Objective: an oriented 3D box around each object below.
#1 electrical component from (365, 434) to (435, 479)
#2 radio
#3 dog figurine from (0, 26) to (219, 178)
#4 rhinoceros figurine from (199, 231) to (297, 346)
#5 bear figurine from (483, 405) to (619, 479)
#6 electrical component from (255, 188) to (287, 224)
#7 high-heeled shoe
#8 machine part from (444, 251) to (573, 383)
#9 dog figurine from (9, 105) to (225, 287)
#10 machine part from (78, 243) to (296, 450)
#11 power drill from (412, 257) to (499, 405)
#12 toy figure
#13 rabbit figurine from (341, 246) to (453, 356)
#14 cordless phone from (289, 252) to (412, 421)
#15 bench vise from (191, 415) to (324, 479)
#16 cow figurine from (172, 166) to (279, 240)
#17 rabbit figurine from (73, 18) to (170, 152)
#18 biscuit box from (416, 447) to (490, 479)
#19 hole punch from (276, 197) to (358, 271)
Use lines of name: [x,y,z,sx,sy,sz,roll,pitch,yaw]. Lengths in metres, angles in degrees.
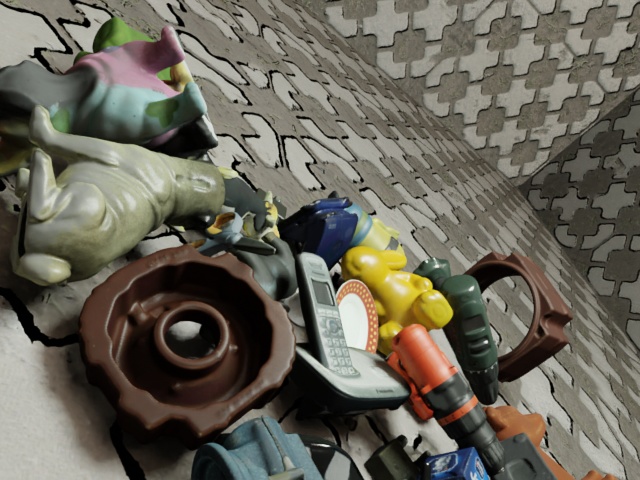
electrical component: [0.098,0.265,0.611,0.102,0.045,0.078,3,50,-56]
radio: [0.265,0.335,0.622,0.229,0.073,0.131,-88,152,-82]
dog figurine: [-0.229,-0.127,0.557,0.191,0.219,0.108,106,-35,-77]
rhinoceros figurine: [-0.081,0.060,0.620,0.112,0.073,0.190,54,24,-1]
bear figurine: [0.337,0.323,0.811,0.196,0.132,0.120,63,0,25]
electrical component: [-0.083,-0.052,0.834,0.063,0.021,0.094,37,27,-17]
high-heeled shoe: [0.011,0.262,0.493,0.249,0.086,0.145,15,72,-13]
machine part: [0.329,0.137,0.976,0.087,0.201,0.201,20,35,-37]
dog figurine: [-0.165,-0.022,0.487,0.190,0.121,0.172,10,55,-33]
machine part: [-0.114,0.088,0.466,0.179,0.056,0.179,13,49,-15]
power drill: [0.229,0.138,0.912,0.207,0.086,0.231,-101,173,-61]
toy figure: [0.070,-0.003,0.932,0.180,0.082,0.089,41,37,-21]
rabbit figurine: [0.106,0.069,0.829,0.173,0.122,0.162,41,22,-8]
cordless phone: [0.024,0.109,0.623,0.146,0.089,0.184,16,55,-47]
bench vise: [-0.055,0.225,0.341,0.240,0.128,0.224,-5,46,-32]
cow figurine: [-0.109,-0.045,0.690,0.167,0.098,0.068,20,36,-35]
rabbit figurine: [-0.237,-0.161,0.693,0.159,0.121,0.170,23,51,-52]
biscuit box: [0.171,0.323,0.556,0.202,0.063,0.059,65,27,2]
hole punch: [-0.002,-0.002,0.787,0.142,0.116,0.092,-6,64,-59]
